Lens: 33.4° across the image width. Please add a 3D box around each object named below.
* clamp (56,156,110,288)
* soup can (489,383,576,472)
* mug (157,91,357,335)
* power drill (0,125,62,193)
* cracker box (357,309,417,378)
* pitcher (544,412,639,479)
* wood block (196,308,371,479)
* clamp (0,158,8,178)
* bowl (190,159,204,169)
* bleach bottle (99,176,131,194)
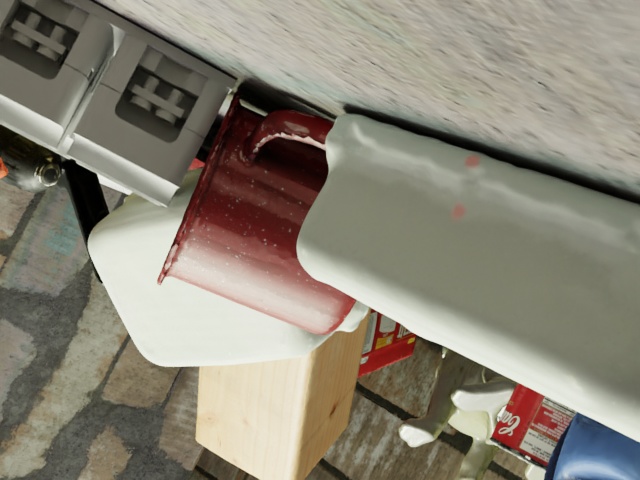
[{"bbox_3d":[-0.199,-0.063,0.877,0.036,0.164,0.210,-11,-158,-23],"label":"clamp"},{"bbox_3d":[0.179,0.120,0.794,0.068,0.102,0.068,27,178,1],"label":"soup can"},{"bbox_3d":[-0.014,-0.014,0.469,0.081,0.093,0.117,23,142,-7],"label":"mug"},{"bbox_3d":[-0.295,-0.090,0.754,0.185,0.057,0.187,26,-175,36],"label":"power drill"},{"bbox_3d":[-0.036,0.057,0.947,0.214,0.072,0.164,16,-169,25],"label":"cracker box"},{"bbox_3d":[0.238,0.148,0.499,0.242,0.149,0.145,24,149,-6],"label":"pitcher"},{"bbox_3d":[-0.024,0.071,0.760,0.090,0.090,0.206,26,133,20],"label":"wood block"},{"bbox_3d":[-0.221,-0.103,0.570,0.171,0.039,0.120,62,-179,-10],"label":"clamp"},{"bbox_3d":[-0.138,-0.063,0.926,0.162,0.055,0.162,28,177,1],"label":"bowl"},{"bbox_3d":[-0.160,-0.061,1.098,0.251,0.068,0.102,25,179,-4],"label":"bleach bottle"}]
